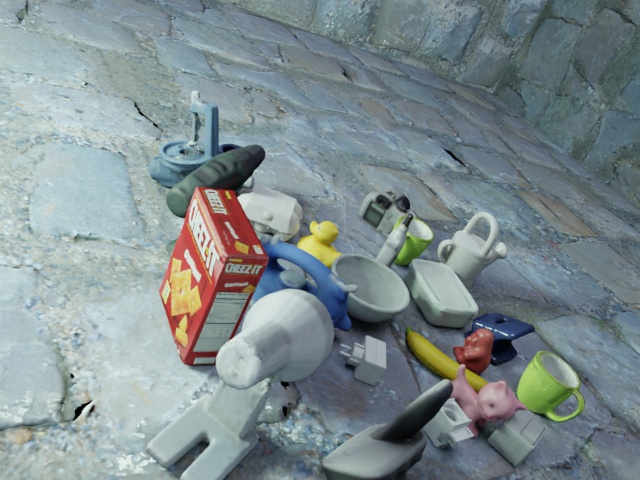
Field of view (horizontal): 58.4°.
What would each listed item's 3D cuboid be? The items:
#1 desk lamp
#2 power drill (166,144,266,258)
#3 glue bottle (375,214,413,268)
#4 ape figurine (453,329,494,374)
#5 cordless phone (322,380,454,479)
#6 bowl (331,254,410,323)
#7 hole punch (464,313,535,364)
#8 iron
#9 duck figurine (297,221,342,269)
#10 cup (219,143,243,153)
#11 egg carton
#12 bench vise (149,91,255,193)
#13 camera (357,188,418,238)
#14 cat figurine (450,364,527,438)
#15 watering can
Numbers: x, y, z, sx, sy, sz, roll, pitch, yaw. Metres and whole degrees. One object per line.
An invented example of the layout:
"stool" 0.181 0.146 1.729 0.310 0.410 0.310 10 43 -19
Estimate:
"desk lamp" -0.089 0.178 0.721 0.117 0.213 0.204 34 30 13
"power drill" -0.194 -0.062 1.018 0.075 0.208 0.230 33 30 11
"glue bottle" 0.152 0.015 1.207 0.037 0.173 0.078 32 30 10
"ape figurine" 0.303 0.208 1.106 0.078 0.092 0.076 -12 47 -48
"cordless phone" 0.097 0.260 0.768 0.094 0.185 0.148 41 33 24
"bowl" 0.086 0.105 1.113 0.168 0.074 0.167 20 30 -12
"hole punch" 0.373 0.190 1.192 0.109 0.091 0.100 -7 44 -44
"iron" -0.053 0.067 0.995 0.258 0.141 0.119 36 31 15
"duck figurine" 0.011 0.004 1.201 0.104 0.086 0.078 37 31 18
"cup" -0.188 -0.157 1.285 0.091 0.095 0.118 41 33 23
"egg carton" -0.111 -0.061 1.222 0.150 0.069 0.107 22 30 -8
"bench vise" -0.226 -0.184 1.173 0.208 0.219 0.121 14 32 -21
"camera" 0.193 -0.076 1.456 0.143 0.101 0.137 38 32 20
"cat figurine" 0.274 0.266 0.968 0.127 0.117 0.067 41 33 24
"watering can" 0.357 0.021 1.338 0.173 0.194 0.100 -5 42 -43
